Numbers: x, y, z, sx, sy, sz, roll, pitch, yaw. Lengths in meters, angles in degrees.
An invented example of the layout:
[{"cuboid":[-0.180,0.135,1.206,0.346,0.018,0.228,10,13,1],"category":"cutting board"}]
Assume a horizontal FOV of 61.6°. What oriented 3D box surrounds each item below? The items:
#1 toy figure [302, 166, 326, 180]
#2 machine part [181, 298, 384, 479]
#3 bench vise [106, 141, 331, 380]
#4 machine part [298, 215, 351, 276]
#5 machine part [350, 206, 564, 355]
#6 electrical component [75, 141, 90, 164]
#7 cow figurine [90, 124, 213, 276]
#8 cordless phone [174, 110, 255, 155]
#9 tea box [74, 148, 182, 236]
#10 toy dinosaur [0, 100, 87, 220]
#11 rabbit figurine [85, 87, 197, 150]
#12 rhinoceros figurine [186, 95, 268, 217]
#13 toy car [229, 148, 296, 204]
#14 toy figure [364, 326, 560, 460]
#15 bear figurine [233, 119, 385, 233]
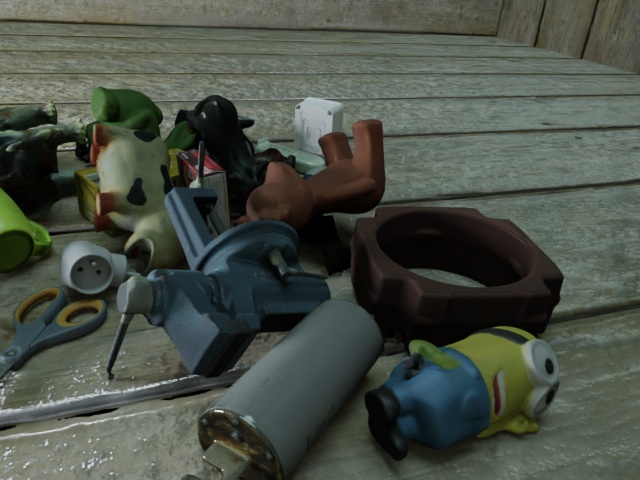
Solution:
[{"cuboid":[-0.020,-0.074,0.823,0.154,0.058,0.064,-28,-3,-46],"category":"toy figure"},{"cuboid":[-0.016,0.118,0.440,0.079,0.079,0.243,18,30,24],"category":"machine part"},{"cuboid":[-0.108,0.020,0.543,0.223,0.128,0.241,-5,47,-33],"category":"bench vise"},{"cuboid":[-0.001,-0.002,0.711,0.084,0.039,0.139,-3,27,-23],"category":"machine part"},{"cuboid":[0.142,0.040,0.603,0.201,0.087,0.202,0,27,-9],"category":"machine part"},{"cuboid":[-0.390,-0.171,0.957,0.078,0.045,0.102,23,34,34],"category":"electrical component"},{"cuboid":[-0.208,-0.045,0.655,0.127,0.085,0.195,-4,65,-26],"category":"cow figurine"},{"cuboid":[-0.166,-0.202,1.015,0.147,0.088,0.184,20,27,27],"category":"cordless phone"},{"cuboid":[-0.248,-0.074,0.773,0.169,0.068,0.098,-22,38,-41],"category":"tea box"},{"cuboid":[-0.470,-0.131,0.808,0.405,0.131,0.192,21,31,40],"category":"toy dinosaur"},{"cuboid":[-0.289,-0.155,0.896,0.159,0.121,0.170,-10,56,-48],"category":"rabbit figurine"},{"cuboid":[-0.113,-0.106,0.739,0.073,0.190,0.112,-29,17,-24],"category":"rhinoceros figurine"},{"cuboid":[-0.101,-0.107,0.877,0.089,0.053,0.202,12,28,7],"category":"toy car"},{"cuboid":[0.121,0.121,0.455,0.180,0.082,0.089,-11,34,-22],"category":"toy figure"},{"cuboid":[-0.015,-0.076,0.686,0.196,0.131,0.120,-11,2,-30],"category":"bear figurine"}]
